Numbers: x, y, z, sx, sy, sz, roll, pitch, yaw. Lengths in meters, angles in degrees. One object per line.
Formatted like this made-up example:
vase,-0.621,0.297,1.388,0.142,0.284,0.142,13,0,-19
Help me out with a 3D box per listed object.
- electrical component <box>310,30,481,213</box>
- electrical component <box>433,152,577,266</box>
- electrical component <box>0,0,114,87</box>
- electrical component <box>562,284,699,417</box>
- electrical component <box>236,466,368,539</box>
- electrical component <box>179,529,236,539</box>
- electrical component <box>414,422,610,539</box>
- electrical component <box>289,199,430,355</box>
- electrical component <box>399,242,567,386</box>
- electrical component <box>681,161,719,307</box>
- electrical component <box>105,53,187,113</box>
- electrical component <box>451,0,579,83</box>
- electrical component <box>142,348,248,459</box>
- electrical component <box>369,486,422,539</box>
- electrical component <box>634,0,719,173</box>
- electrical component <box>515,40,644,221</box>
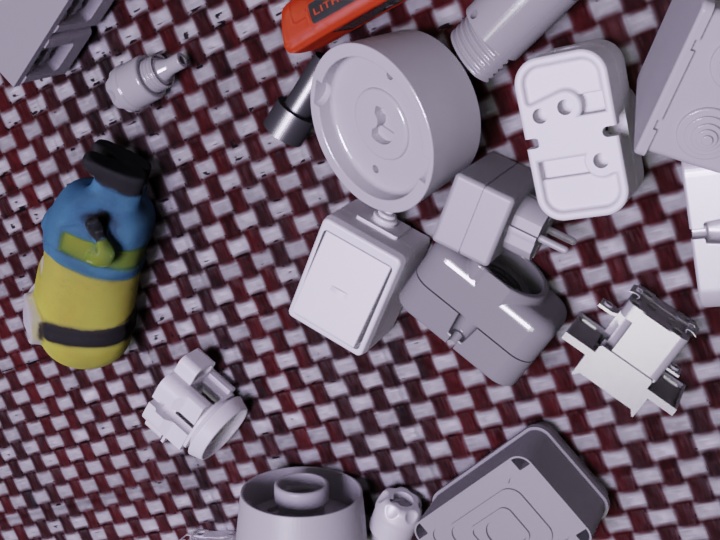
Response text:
electrical component,0.027,-0.097,0.669,0.108,0.060,0.108,32,136,36
electrical component,0.096,-0.031,0.663,0.077,0.066,0.047,27,118,16
electrical component,-0.218,-0.216,0.754,0.089,0.062,0.150,47,121,4
electrical component,0.172,0.048,0.668,0.081,0.042,0.063,36,118,10
electrical component,-0.042,0.186,0.794,0.099,0.099,0.064,6,104,24
electrical component,-0.121,0.249,0.886,0.081,0.042,0.063,-5,102,27
electrical component,0.104,0.166,0.735,0.078,0.057,0.113,49,121,3
electrical component,0.000,0.000,0.724,0.062,0.061,0.096,30,118,14
electrical component,0.082,0.019,0.695,0.095,0.054,0.059,39,120,9
electrical component,0.221,-0.030,0.609,0.059,0.054,0.095,-5,106,28
electrical component,-0.149,-0.137,0.765,0.061,0.035,0.035,-20,98,28
electrical component,0.086,-0.147,0.640,0.043,0.043,0.081,49,122,3
electrical component,-0.125,0.108,0.828,0.057,0.058,0.078,40,120,12
electrical component,0.023,0.192,0.798,0.035,0.035,0.061,28,120,15
electrical component,0.184,-0.110,0.565,0.048,0.099,0.099,18,129,2
electrical component,0.131,-0.083,0.631,0.054,0.059,0.095,-7,105,28
